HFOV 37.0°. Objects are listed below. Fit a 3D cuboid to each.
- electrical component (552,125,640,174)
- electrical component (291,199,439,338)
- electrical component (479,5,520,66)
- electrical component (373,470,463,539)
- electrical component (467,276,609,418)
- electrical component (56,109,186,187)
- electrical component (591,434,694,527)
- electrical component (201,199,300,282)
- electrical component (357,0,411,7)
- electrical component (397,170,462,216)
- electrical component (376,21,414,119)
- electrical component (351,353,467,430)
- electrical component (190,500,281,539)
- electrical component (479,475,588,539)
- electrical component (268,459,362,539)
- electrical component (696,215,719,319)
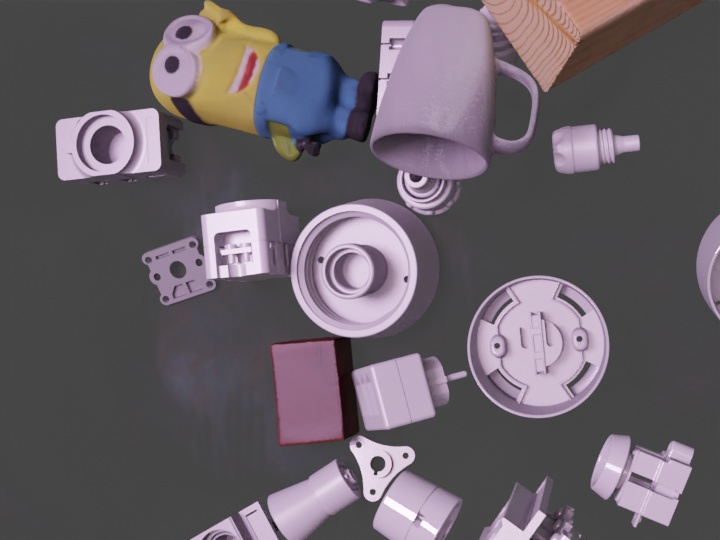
[{"bbox_3d":[0.172,-0.089,0.781,0.061,0.035,0.035,-5,87,12],"label":"electrical component"},{"bbox_3d":[0.000,0.000,0.805,0.108,0.060,0.108,1,93,18],"label":"electrical component"},{"bbox_3d":[0.098,-0.173,0.784,0.040,0.078,0.040,-1,76,5],"label":"electrical component"},{"bbox_3d":[0.042,0.181,0.796,0.047,0.055,0.055,28,95,18],"label":"electrical component"},{"bbox_3d":[0.129,0.054,0.772,0.099,0.064,0.099,-1,88,14],"label":"electrical component"},{"bbox_3d":[-0.194,-0.098,0.867,0.089,0.056,0.050,-4,87,15],"label":"electrical component"},{"bbox_3d":[0.197,0.146,0.761,0.055,0.048,0.066,22,94,7],"label":"electrical component"},{"bbox_3d":[-0.081,-0.022,0.816,0.050,0.089,0.055,-6,87,14],"label":"electrical component"},{"bbox_3d":[0.000,-0.236,0.800,0.099,0.099,0.064,20,99,15],"label":"electrical component"},{"bbox_3d":[0.048,-0.066,0.798,0.048,0.062,0.048,-1,88,15],"label":"electrical component"},{"bbox_3d":[0.047,-0.138,0.807,0.056,0.050,0.089,3,89,15],"label":"electrical component"},{"bbox_3d":[0.041,0.086,0.798,0.077,0.066,0.047,-13,84,-15],"label":"electrical component"},{"bbox_3d":[-0.096,0.212,0.826,0.081,0.064,0.042,-31,80,11],"label":"electrical component"},{"bbox_3d":[0.117,0.194,0.741,0.063,0.121,0.078,35,97,11],"label":"electrical component"},{"bbox_3d":[-0.032,0.174,0.823,0.065,0.044,0.044,-34,80,7],"label":"electrical component"},{"bbox_3d":[0.286,0.002,0.745,0.099,0.064,0.099,3,103,14],"label":"electrical component"}]
